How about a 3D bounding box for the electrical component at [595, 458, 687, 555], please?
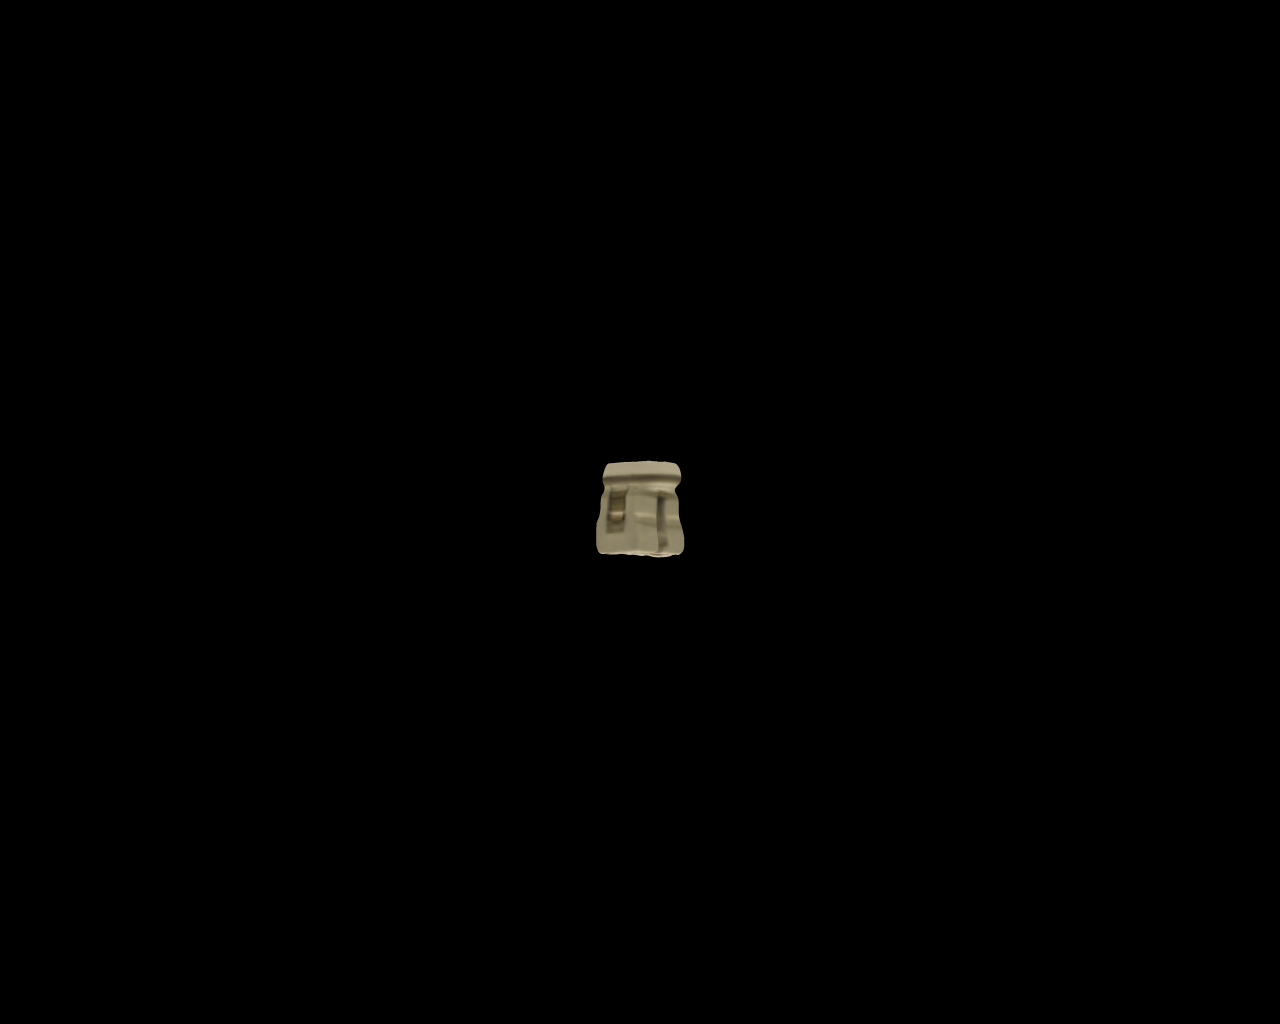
[{"bbox_3d":[0.001,-0.003,0.650,0.048,0.055,0.066,-4,-6,39],"label":"electrical component"}]
